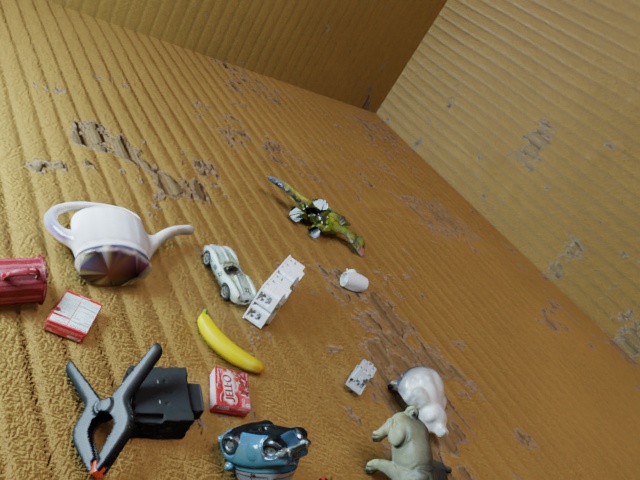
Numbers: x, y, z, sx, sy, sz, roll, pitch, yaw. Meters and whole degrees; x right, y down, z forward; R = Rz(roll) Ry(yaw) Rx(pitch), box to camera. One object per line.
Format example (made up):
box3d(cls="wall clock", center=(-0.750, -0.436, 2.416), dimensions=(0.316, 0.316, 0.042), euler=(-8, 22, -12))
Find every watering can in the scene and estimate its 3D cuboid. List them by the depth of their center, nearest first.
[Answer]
box3d(cls="watering can", center=(-0.423, 0.002, 1.148), dimensions=(0.346, 0.102, 0.229), euler=(11, 35, -37))

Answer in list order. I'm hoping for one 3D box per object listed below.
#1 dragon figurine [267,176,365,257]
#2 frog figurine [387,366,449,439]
box3d(cls="dragon figurine", center=(0.005, -0.091, 1.807), dimensions=(0.414, 0.121, 0.242), euler=(44, 11, 17))
box3d(cls="frog figurine", center=(0.258, 0.386, 1.232), dimensions=(0.135, 0.122, 0.162), euler=(38, 7, -37))
